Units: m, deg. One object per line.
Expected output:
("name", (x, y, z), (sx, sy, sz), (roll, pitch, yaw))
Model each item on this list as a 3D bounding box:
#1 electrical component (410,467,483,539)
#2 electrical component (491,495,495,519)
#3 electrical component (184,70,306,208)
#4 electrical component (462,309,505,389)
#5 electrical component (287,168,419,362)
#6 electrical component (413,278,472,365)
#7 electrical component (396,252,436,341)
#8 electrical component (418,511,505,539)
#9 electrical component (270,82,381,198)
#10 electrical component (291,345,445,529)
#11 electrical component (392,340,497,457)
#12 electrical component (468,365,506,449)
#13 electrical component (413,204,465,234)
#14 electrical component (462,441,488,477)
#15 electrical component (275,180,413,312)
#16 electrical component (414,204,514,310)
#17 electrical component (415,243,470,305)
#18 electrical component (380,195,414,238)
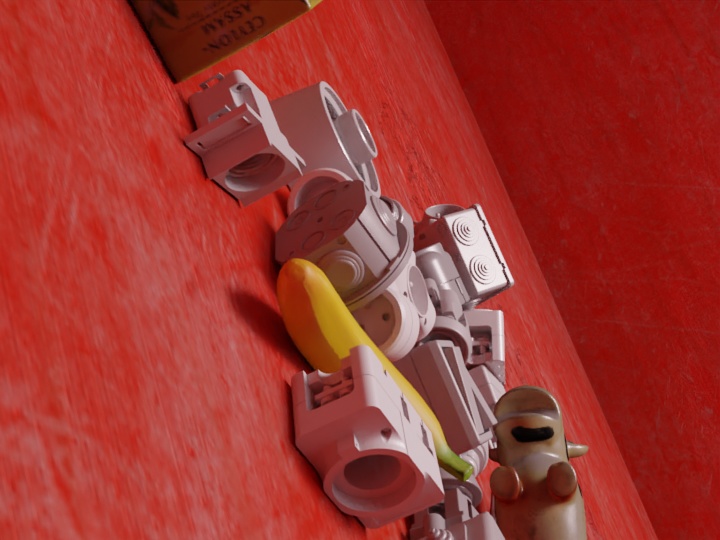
("electrical component", (0.057, 0.161, 0.695), (0.066, 0.048, 0.055), (53, 24, -41))
("electrical component", (0.157, 0.237, 0.954), (0.099, 0.048, 0.099), (63, 12, -6))
("electrical component", (-0.071, -0.080, 0.642), (0.063, 0.042, 0.081), (67, 11, 25))
("electrical component", (0.109, 0.072, 0.995), (0.089, 0.050, 0.055), (72, 18, -65))
("electrical component", (0.000, 0.000, 0.753), (0.138, 0.052, 0.074), (68, 13, 15))
("electrical component", (0.063, 0.055, 0.894), (0.057, 0.058, 0.078), (-90, 160, -63))
("electrical component", (0.026, 0.006, 0.847), (0.077, 0.044, 0.079), (51, 32, -47))
("electrical component", (0.062, 0.191, 0.618), (0.096, 0.062, 0.061), (61, 13, -18))
("electrical component", (-0.022, -0.092, 0.821), (0.108, 0.060, 0.108), (59, 13, -24))
("electrical component", (0.005, 0.096, 0.590), (0.089, 0.050, 0.055), (56, 15, -36))
("electrical component", (0.059, 0.102, 0.781), (0.096, 0.061, 0.062), (67, 12, 10))
("electrical component", (0.110, 0.135, 0.959), (0.065, 0.047, 0.076), (45, 23, -57))
("electrical component", (0.081, -0.032, 1.147), (0.079, 0.044, 0.077), (29, -52, 51))
("electrical component", (0.079, 0.143, 0.831), (0.040, 0.040, 0.078), (62, 13, -12))
("electrical component", (-0.011, -0.013, 0.672), (0.051, 0.080, 0.080), (53, 17, -28))
("electrical component", (0.092, -0.005, 1.056), (0.048, 0.100, 0.099), (-17, 79, -35))
("electrical component", (0.059, 0.013, 0.969), (0.059, 0.054, 0.095), (66, 12, 3))
("electrical component", (0.019, -0.044, 0.939), (0.062, 0.043, 0.043), (47, 21, -51))
